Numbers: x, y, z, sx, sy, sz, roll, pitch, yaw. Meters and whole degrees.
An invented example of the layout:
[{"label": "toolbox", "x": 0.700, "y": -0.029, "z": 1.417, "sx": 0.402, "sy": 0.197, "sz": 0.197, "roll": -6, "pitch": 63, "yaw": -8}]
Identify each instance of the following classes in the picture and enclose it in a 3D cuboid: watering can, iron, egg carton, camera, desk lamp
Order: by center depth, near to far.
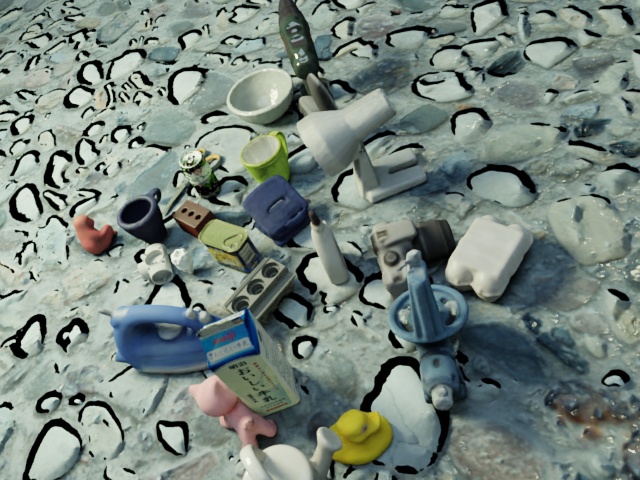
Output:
[{"label": "watering can", "x": -0.047, "y": 0.320, "z": 0.761, "sx": 0.100, "sy": 0.194, "sz": 0.173, "roll": 20, "pitch": 62, "yaw": 31}, {"label": "egg carton", "x": 0.281, "y": 0.028, "z": 0.955, "sx": 0.107, "sy": 0.070, "sz": 0.150, "roll": 22, "pitch": 64, "yaw": 32}, {"label": "camera", "x": 0.164, "y": 0.018, "z": 0.982, "sx": 0.136, "sy": 0.101, "sz": 0.143, "roll": -18, "pitch": 50, "yaw": 6}, {"label": "iron", "x": -0.251, "y": 0.152, "z": 0.997, "sx": 0.257, "sy": 0.142, "sz": 0.118, "roll": -5, "pitch": 52, "yaw": 16}, {"label": "desk lamp", "x": 0.080, "y": -0.177, "z": 1.089, "sx": 0.203, "sy": 0.214, "sz": 0.117, "roll": -21, "pitch": 50, "yaw": 3}]

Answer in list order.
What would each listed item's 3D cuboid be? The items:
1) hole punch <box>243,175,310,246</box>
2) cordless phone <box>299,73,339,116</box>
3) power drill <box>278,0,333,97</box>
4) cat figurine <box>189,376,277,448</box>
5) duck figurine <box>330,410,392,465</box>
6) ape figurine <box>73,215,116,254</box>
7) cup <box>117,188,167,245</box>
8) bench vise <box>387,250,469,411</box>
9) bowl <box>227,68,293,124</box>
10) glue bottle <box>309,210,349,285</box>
[{"label": "hole punch", "x": -0.081, "y": -0.061, "z": 1.135, "sx": 0.109, "sy": 0.091, "sz": 0.100, "roll": -42, "pitch": 52, "yaw": -15}, {"label": "cordless phone", "x": 0.003, "y": -0.297, "z": 1.226, "sx": 0.094, "sy": 0.185, "sz": 0.147, "roll": -33, "pitch": 50, "yaw": -7}, {"label": "power drill", "x": -0.037, "y": -0.418, "z": 1.319, "sx": 0.075, "sy": 0.209, "sz": 0.229, "roll": -20, "pitch": 50, "yaw": 4}, {"label": "cat figurine", "x": -0.140, "y": 0.261, "z": 0.890, "sx": 0.127, "sy": 0.118, "sz": 0.067, "roll": 31, "pitch": 69, "yaw": 35}, {"label": "duck figurine", "x": 0.048, "y": 0.278, "z": 0.832, "sx": 0.104, "sy": 0.086, "sz": 0.077, "roll": -18, "pitch": 50, "yaw": 5}, {"label": "ape figurine", "x": -0.500, "y": -0.019, "z": 1.249, "sx": 0.077, "sy": 0.092, "sz": 0.076, "roll": 10, "pitch": 58, "yaw": 26}, {"label": "cup", "x": -0.361, "y": -0.044, "z": 1.218, "sx": 0.091, "sy": 0.095, "sz": 0.118, "roll": 13, "pitch": 59, "yaw": 27}, {"label": "bench vise", "x": 0.168, "y": 0.124, "z": 0.820, "sx": 0.121, "sy": 0.220, "sz": 0.207, "roll": -25, "pitch": 50, "yaw": -1}, {"label": "bowl", "x": -0.134, "y": -0.332, "z": 1.374, "sx": 0.167, "sy": 0.075, "sz": 0.167, "roll": -9, "pitch": 51, "yaw": 12}, {"label": "glue bottle", "x": 0.009, "y": 0.004, "z": 1.000, "sx": 0.037, "sy": 0.173, "sz": 0.078, "roll": -19, "pitch": 50, "yaw": 5}]
